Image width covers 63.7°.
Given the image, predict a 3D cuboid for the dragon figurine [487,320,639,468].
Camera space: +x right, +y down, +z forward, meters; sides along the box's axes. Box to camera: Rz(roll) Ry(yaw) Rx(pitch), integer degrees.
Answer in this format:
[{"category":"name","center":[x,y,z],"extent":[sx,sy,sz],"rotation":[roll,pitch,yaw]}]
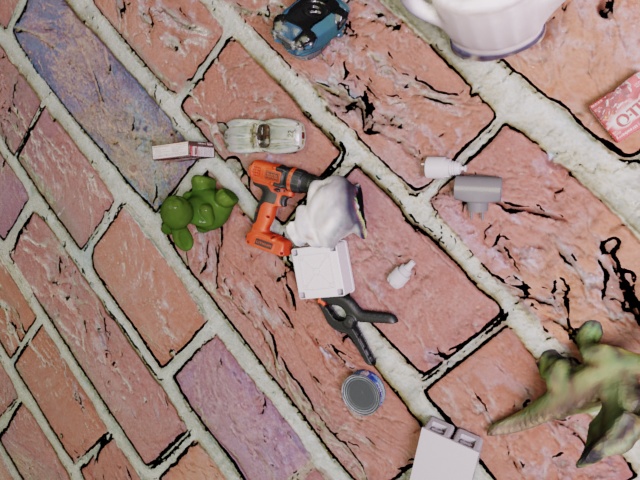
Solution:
[{"category":"dragon figurine","center":[0.399,0.242,0.766],"extent":[0.123,0.244,0.405],"rotation":[46,112,10]}]

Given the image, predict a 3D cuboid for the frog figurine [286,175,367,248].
[{"category":"frog figurine","center":[0.003,-0.050,0.990],"extent":[0.159,0.122,0.138],"rotation":[-12,84,12]}]

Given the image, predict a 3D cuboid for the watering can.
[{"category":"watering can","center":[0.295,-0.358,0.766],"extent":[0.348,0.223,0.105],"rotation":[7,83,27]}]
